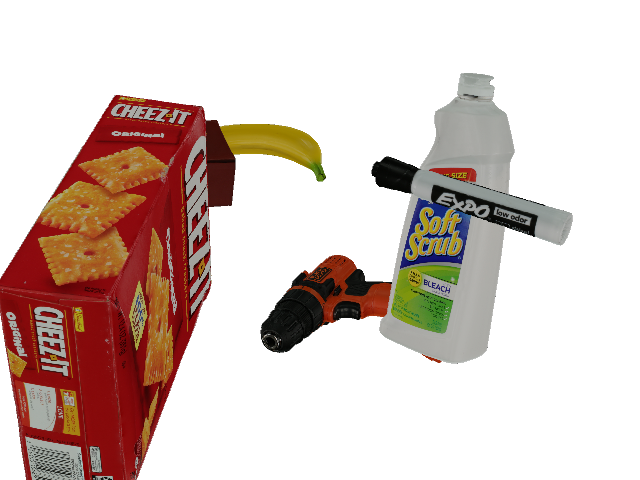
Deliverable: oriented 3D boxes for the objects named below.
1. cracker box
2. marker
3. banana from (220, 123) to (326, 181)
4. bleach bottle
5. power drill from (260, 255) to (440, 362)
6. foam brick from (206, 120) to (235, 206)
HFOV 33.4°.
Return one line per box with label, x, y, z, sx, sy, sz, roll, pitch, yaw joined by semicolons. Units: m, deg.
cracker box;-0.124;0.031;0.672;0.072;0.164;0.213;7;36;6
marker;0.084;-0.025;0.612;0.121;0.020;0.020;20;9;25
banana;-0.080;-0.113;1.281;0.198;0.037;0.069;8;40;16
bleach bottle;0.116;-0.023;0.951;0.103;0.251;0.067;20;22;40
power drill;0.049;0.076;1.125;0.188;0.057;0.184;10;29;23
foam brick;-0.116;-0.073;1.014;0.053;0.051;0.078;-4;36;-18
